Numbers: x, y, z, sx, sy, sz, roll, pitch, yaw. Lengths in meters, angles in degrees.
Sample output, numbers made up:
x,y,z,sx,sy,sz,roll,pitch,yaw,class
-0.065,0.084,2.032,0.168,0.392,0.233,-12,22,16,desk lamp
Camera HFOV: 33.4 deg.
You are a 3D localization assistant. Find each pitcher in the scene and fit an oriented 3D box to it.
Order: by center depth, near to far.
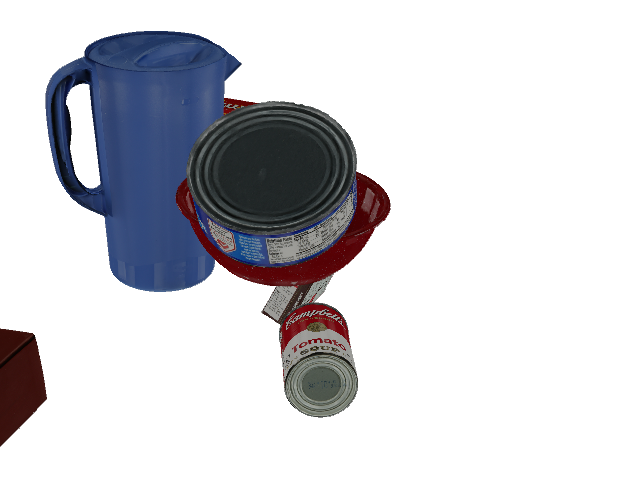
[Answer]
x,y,z,sx,sy,sz,roll,pitch,yaw,class
-0.168,-0.075,1.045,0.149,0.243,0.144,11,27,16,pitcher

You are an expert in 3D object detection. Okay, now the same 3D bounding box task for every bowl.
x,y,z,sx,sy,sz,roll,pitch,yaw,class
-0.029,-0.010,0.811,0.162,0.055,0.162,3,25,-1,bowl

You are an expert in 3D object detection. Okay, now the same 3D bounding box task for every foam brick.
x,y,z,sx,sy,sz,roll,pitch,yaw,class
-0.220,0.097,0.679,0.053,0.051,0.078,6,29,22,foam brick

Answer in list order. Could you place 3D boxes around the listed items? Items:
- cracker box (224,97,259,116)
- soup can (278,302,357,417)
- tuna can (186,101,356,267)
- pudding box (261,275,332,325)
x,y,z,sx,sy,sz,roll,pitch,yaw,class
-0.100,-0.089,1.558,0.164,0.214,0.072,10,22,7,cracker box
-0.003,0.110,0.992,0.068,0.068,0.102,0,23,-5,soup can
-0.024,-0.029,0.546,0.086,0.086,0.034,0,-36,4,tuna can
-0.013,0.040,1.239,0.039,0.090,0.113,34,33,8,pudding box
